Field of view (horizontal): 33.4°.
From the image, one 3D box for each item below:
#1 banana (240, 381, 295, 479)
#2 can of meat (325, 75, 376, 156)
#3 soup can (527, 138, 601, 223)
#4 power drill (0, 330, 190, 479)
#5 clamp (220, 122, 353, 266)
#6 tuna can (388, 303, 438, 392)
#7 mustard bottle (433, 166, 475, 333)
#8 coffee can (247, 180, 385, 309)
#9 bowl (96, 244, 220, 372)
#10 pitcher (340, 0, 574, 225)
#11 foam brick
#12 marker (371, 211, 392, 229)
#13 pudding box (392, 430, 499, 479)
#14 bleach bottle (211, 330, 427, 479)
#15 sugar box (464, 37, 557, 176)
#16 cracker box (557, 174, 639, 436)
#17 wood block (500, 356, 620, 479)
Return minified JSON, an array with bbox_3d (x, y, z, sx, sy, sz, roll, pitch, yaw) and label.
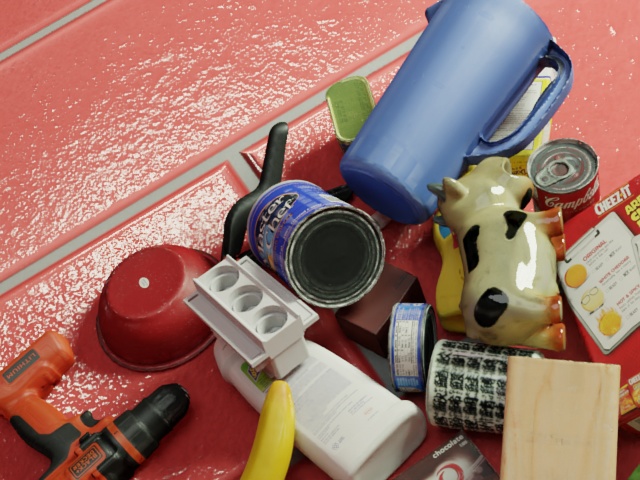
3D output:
[{"bbox_3d":[-0.070,0.225,0.976,0.070,0.037,0.198,37,95,21],"label":"banana"},{"bbox_3d":[0.046,-0.121,1.198,0.057,0.084,0.102,-18,52,5],"label":"can of meat"},{"bbox_3d":[0.245,-0.043,1.061,0.068,0.102,0.068,-9,53,12],"label":"soup can"},{"bbox_3d":[-0.245,0.175,1.094,0.184,0.057,0.188,-42,53,-13],"label":"power drill"},{"bbox_3d":[-0.041,-0.029,1.169,0.171,0.120,0.039,-59,17,-3],"label":"clamp"},{"bbox_3d":[0.089,0.102,1.017,0.034,0.086,0.086,-1,55,15],"label":"tuna can"},{"bbox_3d":[0.164,0.000,1.085,0.096,0.058,0.191,-8,53,13],"label":"mustard bottle"},{"bbox_3d":[-0.007,0.001,1.077,0.102,0.102,0.140,-35,21,-8],"label":"coffee can"},{"bbox_3d":[-0.179,0.060,1.158,0.162,0.055,0.162,-10,52,12],"label":"bowl"},{"bbox_3d":[0.136,-0.134,1.099,0.242,0.145,0.149,-55,17,-14],"label":"pitcher"},{"bbox_3d":[0.062,0.069,1.073,0.053,0.051,0.078,26,66,31],"label":"foam brick"},{"bbox_3d":[0.104,-0.057,1.173,0.121,0.020,0.020,-43,53,-14],"label":"marker"},{"bbox_3d":[0.109,0.237,0.941,0.113,0.039,0.090,-33,52,-7],"label":"pudding box"},{"bbox_3d":[-0.018,0.138,1.044,0.102,0.068,0.251,-42,51,-15],"label":"bleach bottle"},{"bbox_3d":[0.211,-0.147,1.187,0.093,0.048,0.176,1,52,22],"label":"sugar box"},{"bbox_3d":[0.314,0.047,0.956,0.164,0.072,0.214,-37,45,27],"label":"cracker box"},{"bbox_3d":[0.189,0.204,0.858,0.090,0.090,0.206,4,77,12],"label":"wood block"}]
